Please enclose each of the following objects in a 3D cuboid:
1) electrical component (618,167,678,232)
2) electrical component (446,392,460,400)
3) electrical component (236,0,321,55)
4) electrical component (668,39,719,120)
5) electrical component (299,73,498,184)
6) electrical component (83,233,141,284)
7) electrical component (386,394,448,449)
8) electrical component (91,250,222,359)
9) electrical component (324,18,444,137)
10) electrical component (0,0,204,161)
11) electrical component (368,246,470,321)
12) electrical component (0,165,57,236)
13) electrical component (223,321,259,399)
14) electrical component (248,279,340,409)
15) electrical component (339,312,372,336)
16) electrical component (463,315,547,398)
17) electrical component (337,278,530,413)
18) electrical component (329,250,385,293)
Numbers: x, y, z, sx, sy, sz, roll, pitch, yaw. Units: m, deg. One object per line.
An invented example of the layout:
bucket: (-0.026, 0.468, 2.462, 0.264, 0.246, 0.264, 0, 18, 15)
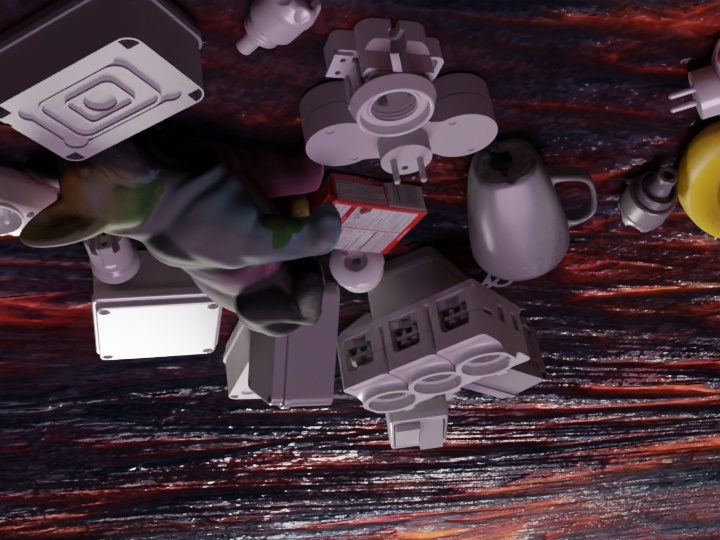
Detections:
electrical component: (0.250, -0.064, 0.919, 0.043, 0.043, 0.062, -2, 151, -14)
electrical component: (0.067, 0.115, 1.191, 0.056, 0.050, 0.089, -27, 147, 30)
electrical component: (-0.054, -0.153, 0.662, 0.035, 0.035, 0.061, 16, 146, -40)
electrical component: (0.267, -0.134, 0.790, 0.079, 0.044, 0.077, -17, 152, 12)
electrical component: (0.030, -0.093, 0.760, 0.138, 0.073, 0.052, -5, 152, -8)
electrical component: (-0.202, -0.017, 0.868, 0.040, 0.040, 0.046, -9, 146, -2)
electrical component: (0.059, 0.147, 1.127, 0.062, 0.061, 0.096, -7, 151, -1)
electrical component: (-0.178, 0.030, 0.943, 0.109, 0.056, 0.108, -3, 152, -13)
electrical component: (0.019, -0.126, 0.712, 0.078, 0.057, 0.058, 1, 151, -19)
electrical component: (-0.160, -0.124, 0.657, 0.113, 0.057, 0.078, -22, 150, 22)
electrical component: (0.063, 0.031, 1.023, 0.078, 0.057, 0.113, -22, 150, 22)
electrical component: (-0.275, -0.046, 0.782, 0.077, 0.044, 0.079, 17, 143, -41)
electrical component: (-0.086, 0.080, 1.068, 0.078, 0.057, 0.113, 2, 150, -21)
electrical component: (-0.061, 0.062, 0.966, 0.057, 0.113, 0.078, 1, -173, -23)
electrical component: (0.032, 0.072, 1.092, 0.077, 0.065, 0.047, -38, 152, -7)
electrical component: (0.135, 0.084, 1.126, 0.057, 0.078, 0.113, -33, 145, 33)
electrical component: (0.066, 0.075, 0.975, 0.150, 0.061, 0.089, -25, 149, 27)
electrical component: (0.000, 0.000, 0.961, 0.048, 0.048, 0.062, -12, 162, 4)
